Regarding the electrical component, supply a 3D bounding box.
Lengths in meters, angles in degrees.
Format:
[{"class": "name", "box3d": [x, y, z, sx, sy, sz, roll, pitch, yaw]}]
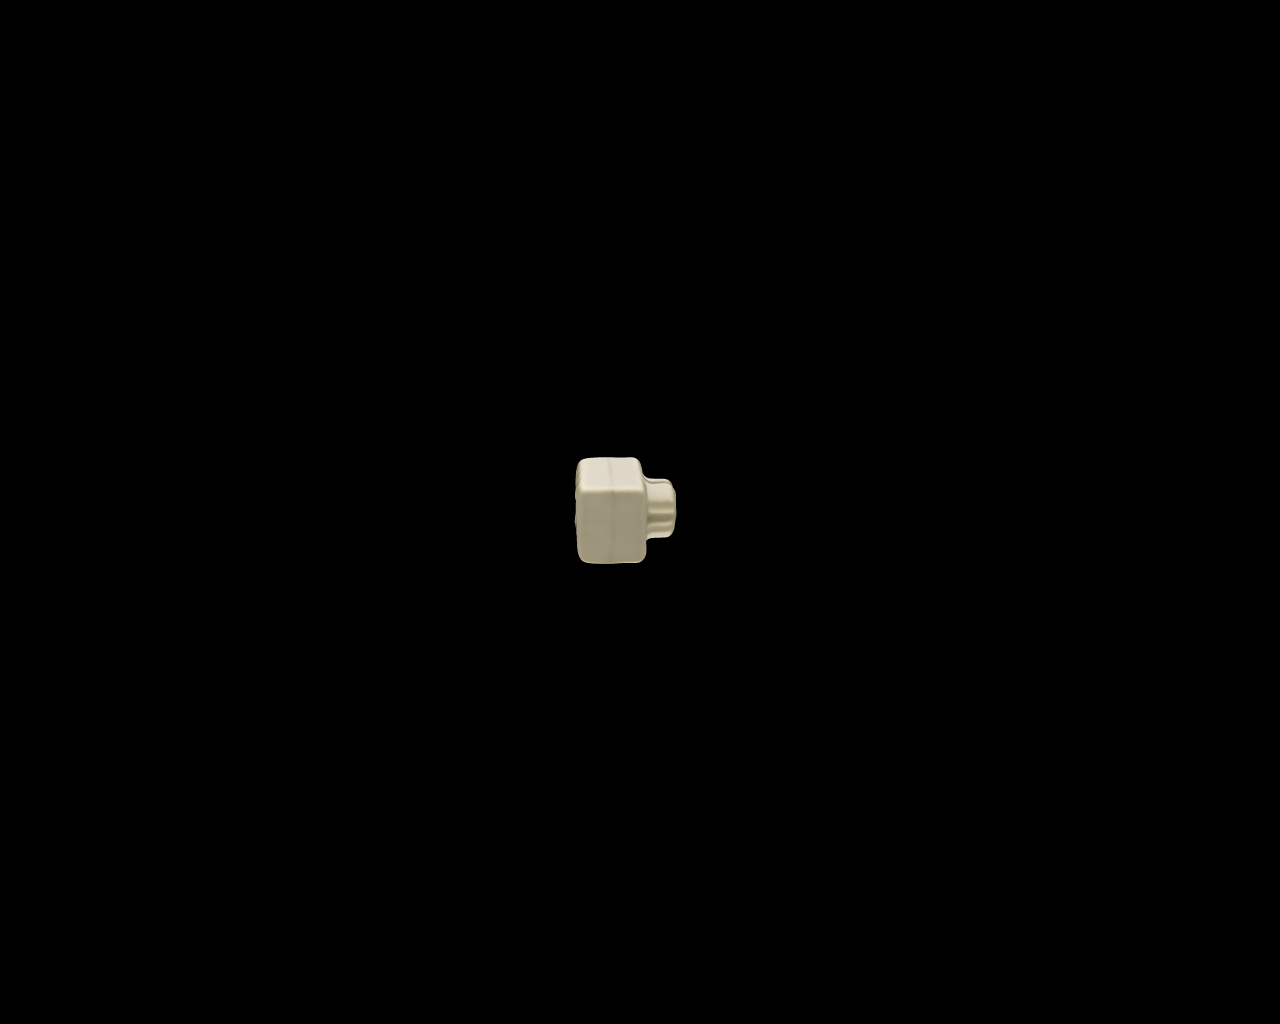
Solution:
[{"class": "electrical component", "box3d": [0.001, -0.003, 0.650, 0.077, 0.047, 0.066, -1, 20, -3]}]
